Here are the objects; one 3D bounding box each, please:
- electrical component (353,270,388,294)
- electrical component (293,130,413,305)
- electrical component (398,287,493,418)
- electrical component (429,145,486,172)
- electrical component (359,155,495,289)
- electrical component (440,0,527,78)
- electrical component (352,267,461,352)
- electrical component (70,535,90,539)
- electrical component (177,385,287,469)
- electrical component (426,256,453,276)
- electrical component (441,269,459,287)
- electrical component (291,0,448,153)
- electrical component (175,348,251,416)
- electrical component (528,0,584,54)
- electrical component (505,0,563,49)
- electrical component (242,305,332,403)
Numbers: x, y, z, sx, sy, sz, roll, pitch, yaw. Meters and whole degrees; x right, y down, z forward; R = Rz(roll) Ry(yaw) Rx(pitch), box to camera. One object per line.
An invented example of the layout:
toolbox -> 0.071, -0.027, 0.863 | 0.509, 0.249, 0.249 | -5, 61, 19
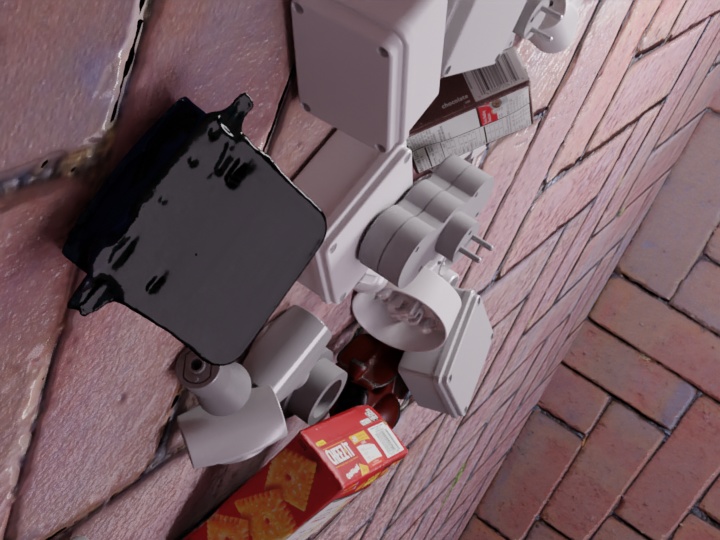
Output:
electrical component -> 0.000, 0.000, 0.961 | 0.040, 0.040, 0.046 | -59, 157, 8
electrical component -> -0.012, -0.044, 0.815 | 0.108, 0.056, 0.108 | -51, 162, -17
electrical component -> 0.092, 0.085, 1.138 | 0.108, 0.056, 0.108 | -67, 155, -21
electrical component -> 0.085, -0.122, 0.968 | 0.064, 0.042, 0.081 | -40, 156, -34
electrical component -> 0.067, -0.030, 0.828 | 0.138, 0.074, 0.052 | -42, 158, -41
electrical component -> 0.071, -0.189, 0.780 | 0.113, 0.057, 0.078 | -28, 148, -57
electrical component -> 0.048, 0.035, 1.059 | 0.064, 0.099, 0.099 | -57, 164, -20
electrical component -> -0.196, 0.244, 0.767 | 0.059, 0.095, 0.053 | -28, 148, -57
electrical component -> -0.105, 0.121, 0.859 | 0.077, 0.044, 0.079 | -18, -169, -14
electrical component -> 0.077, -0.032, 1.102 | 0.077, 0.044, 0.079 | -49, 162, -24
electrical component -> 0.079, 0.010, 1.182 | 0.040, 0.046, 0.040 | -49, 162, -23
electrical component -> 0.005, -0.134, 0.660 | 0.057, 0.078, 0.113 | -53, 163, -23
electrical component -> -0.111, 0.079, 0.798 | 0.044, 0.044, 0.065 | -53, 158, -11
electrical component -> 0.186, -0.250, 1.009 | 0.079, 0.043, 0.077 | -58, 163, 5
electrical component -> 0.127, -0.210, 0.866 | 0.052, 0.074, 0.138 | -31, 150, -55
electrical component -> -0.063, 0.079, 0.919 | 0.077, 0.044, 0.079 | -51, 162, -19
